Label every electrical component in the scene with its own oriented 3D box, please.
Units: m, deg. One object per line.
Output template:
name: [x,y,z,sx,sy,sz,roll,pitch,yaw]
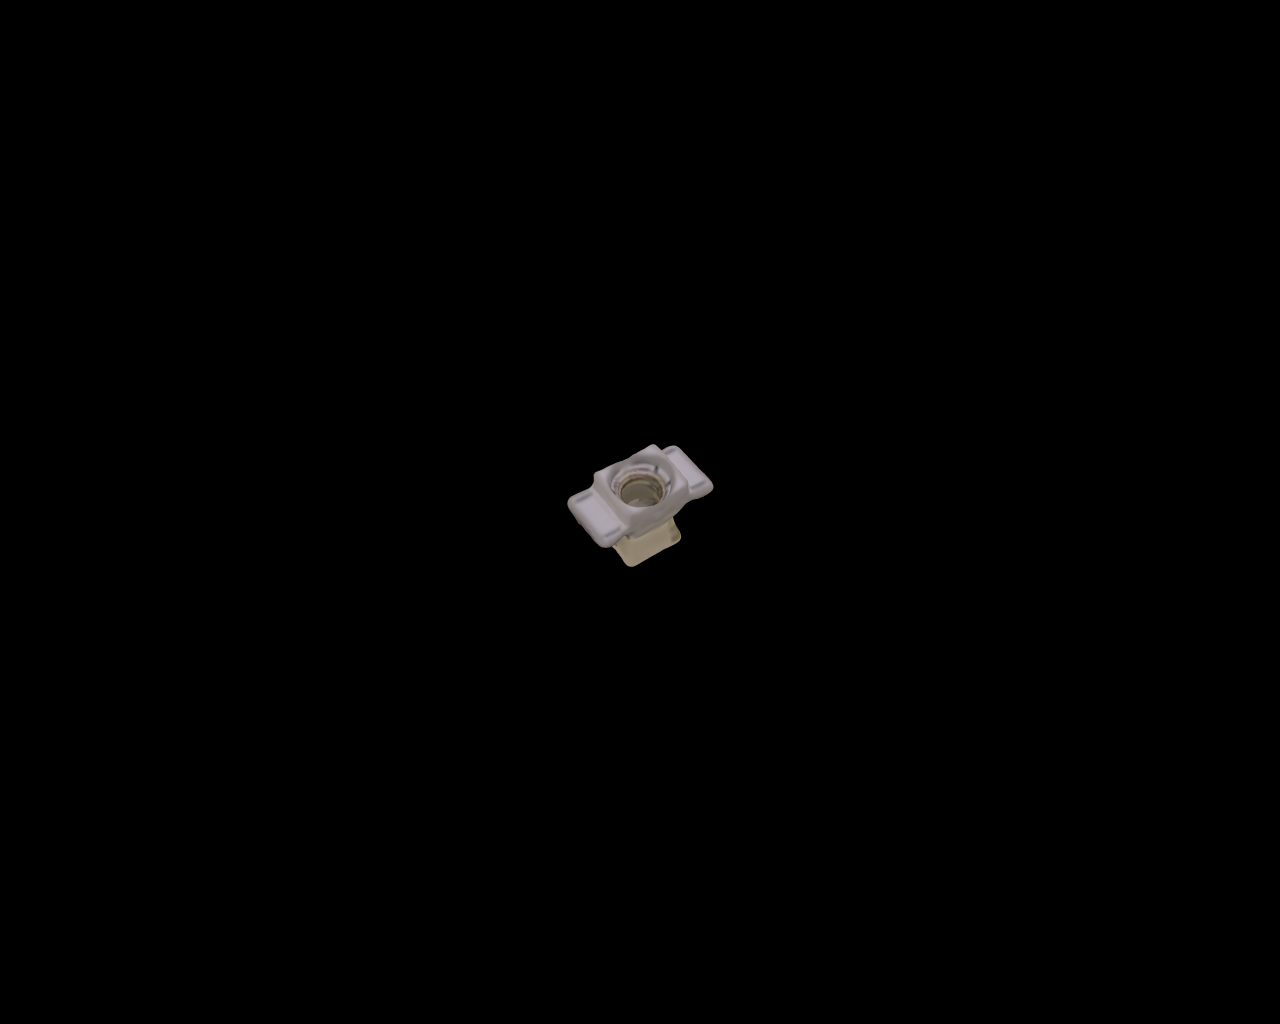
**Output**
electrical component: [0.001,-0.003,0.650,0.081,0.042,0.063,-27,-33,-19]
